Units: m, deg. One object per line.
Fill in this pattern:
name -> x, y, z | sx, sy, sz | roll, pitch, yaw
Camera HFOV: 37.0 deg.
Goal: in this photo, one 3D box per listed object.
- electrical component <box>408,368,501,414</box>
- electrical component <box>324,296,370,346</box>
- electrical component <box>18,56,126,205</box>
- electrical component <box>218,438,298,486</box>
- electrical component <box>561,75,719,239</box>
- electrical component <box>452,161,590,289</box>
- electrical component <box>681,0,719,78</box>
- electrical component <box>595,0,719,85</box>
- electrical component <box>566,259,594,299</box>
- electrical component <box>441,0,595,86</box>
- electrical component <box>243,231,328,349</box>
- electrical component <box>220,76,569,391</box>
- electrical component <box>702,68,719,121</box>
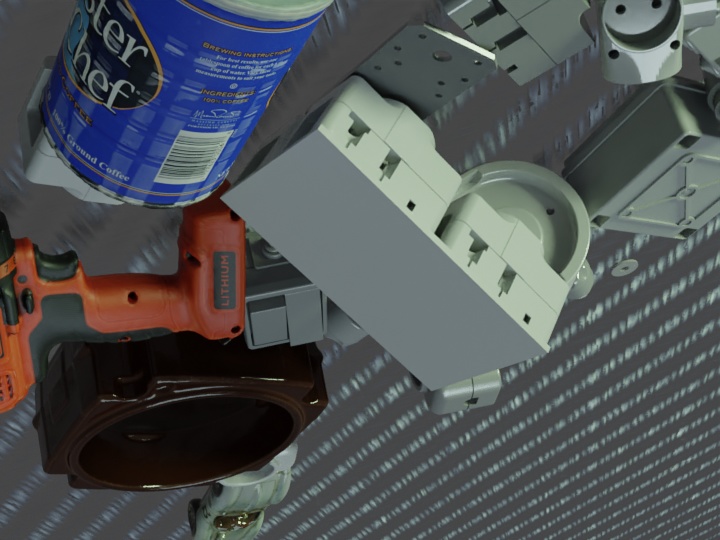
electrical component -> 0.072, 0.067, 0.884 | 0.059, 0.095, 0.053 | -9, 150, -10
electrical component -> 0.000, 0.029, 0.837 | 0.043, 0.043, 0.062 | 15, 141, -42
electrical component -> -0.136, -0.073, 0.592 | 0.089, 0.050, 0.055 | 6, 144, -34
electrical component -> -0.109, 0.163, 0.999 | 0.095, 0.059, 0.053 | -7, 149, -14
electrical component -> 0.218, -0.076, 0.749 | 0.109, 0.056, 0.108 | 5, 145, -32
electrical component -> 0.104, -0.015, 0.753 | 0.108, 0.108, 0.060 | -16, 156, 1
electrical component -> 0.232, -0.158, 0.623 | 0.100, 0.048, 0.100 | -33, 146, 28
electrical component -> 0.167, -0.146, 0.576 | 0.079, 0.044, 0.077 | -7, 118, 10
electrical component -> 0.178, 0.008, 0.897 | 0.035, 0.035, 0.061 | -24, 152, 15
electrical component -> 0.084, -0.147, 0.569 | 0.056, 0.050, 0.089 | -29, 148, 24
electrical component -> -0.057, 0.011, 0.763 | 0.062, 0.061, 0.096 | -11, 150, -7
electrical component -> 0.024, -0.019, 0.647 | 0.186, 0.060, 0.105 | 43, 142, -17
electrical component -> 0.242, -0.111, 0.685 | 0.040, 0.078, 0.040 | 2, 148, 1
